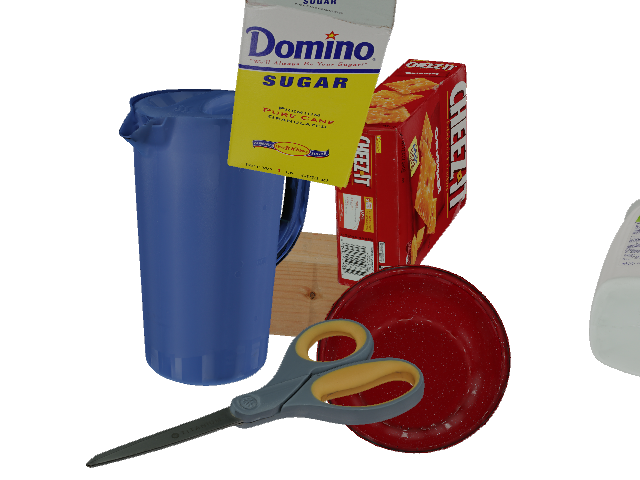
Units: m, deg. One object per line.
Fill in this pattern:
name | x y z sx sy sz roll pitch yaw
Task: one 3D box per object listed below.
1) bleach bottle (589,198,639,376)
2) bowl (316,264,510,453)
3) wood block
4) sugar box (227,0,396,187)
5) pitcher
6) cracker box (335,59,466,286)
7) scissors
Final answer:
bleach bottle | 0.251 0.015 0.729 0.103 0.068 0.250 9 22 20
bowl | 0.075 0.103 0.865 0.162 0.162 0.055 0 7 6
wood block | -0.059 0.042 1.128 0.206 0.091 0.090 6 19 -1
sugar box | -0.010 -0.107 0.719 0.093 0.048 0.176 10 -29 -2
pitcher | -0.087 -0.007 0.919 0.149 0.243 0.145 4 18 2
cracker box | 0.084 -0.070 1.045 0.072 0.164 0.213 9 28 23
scissors | -0.039 0.087 0.635 0.201 0.016 0.096 -6 34 -11
